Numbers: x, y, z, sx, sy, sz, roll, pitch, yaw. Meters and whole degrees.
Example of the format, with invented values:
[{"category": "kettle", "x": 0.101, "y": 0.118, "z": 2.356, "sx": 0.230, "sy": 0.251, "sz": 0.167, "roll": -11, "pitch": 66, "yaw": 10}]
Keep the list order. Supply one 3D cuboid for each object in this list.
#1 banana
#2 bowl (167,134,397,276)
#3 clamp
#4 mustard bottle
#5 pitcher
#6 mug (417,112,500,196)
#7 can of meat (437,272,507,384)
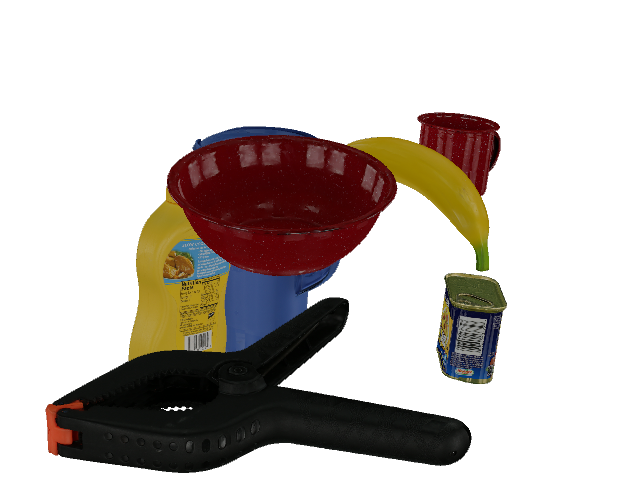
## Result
[{"category": "banana", "x": 0.080, "y": -0.050, "z": 0.927, "sx": 0.037, "sy": 0.070, "sz": 0.198, "roll": 4, "pitch": 27, "yaw": -47}, {"category": "bowl", "x": -0.027, "y": -0.020, "z": 0.759, "sx": 0.162, "sy": 0.055, "sz": 0.162, "roll": 2, "pitch": 28, "yaw": -1}, {"category": "clamp", "x": -0.044, "y": 0.081, "z": 0.586, "sx": 0.209, "sy": 0.036, "sz": 0.165, "roll": -4, "pitch": 23, "yaw": -16}, {"category": "mustard bottle", "x": -0.122, "y": 0.026, "z": 0.952, "sx": 0.058, "sy": 0.192, "sz": 0.096, "roll": 17, "pitch": 17, "yaw": 40}, {"category": "pitcher", "x": -0.059, "y": 0.005, "z": 1.158, "sx": 0.144, "sy": 0.243, "sz": 0.149, "roll": -4, "pitch": 20, "yaw": -15}, {"category": "mug", "x": 0.161, "y": -0.098, "z": 1.221, "sx": 0.117, "sy": 0.081, "sz": 0.093, "roll": -11, "pitch": 24, "yaw": -39}, {"category": "can of meat", "x": 0.152, "y": 0.089, "z": 1.093, "sx": 0.057, "sy": 0.084, "sz": 0.102, "roll": 7, "pitch": 16, "yaw": 0}]
